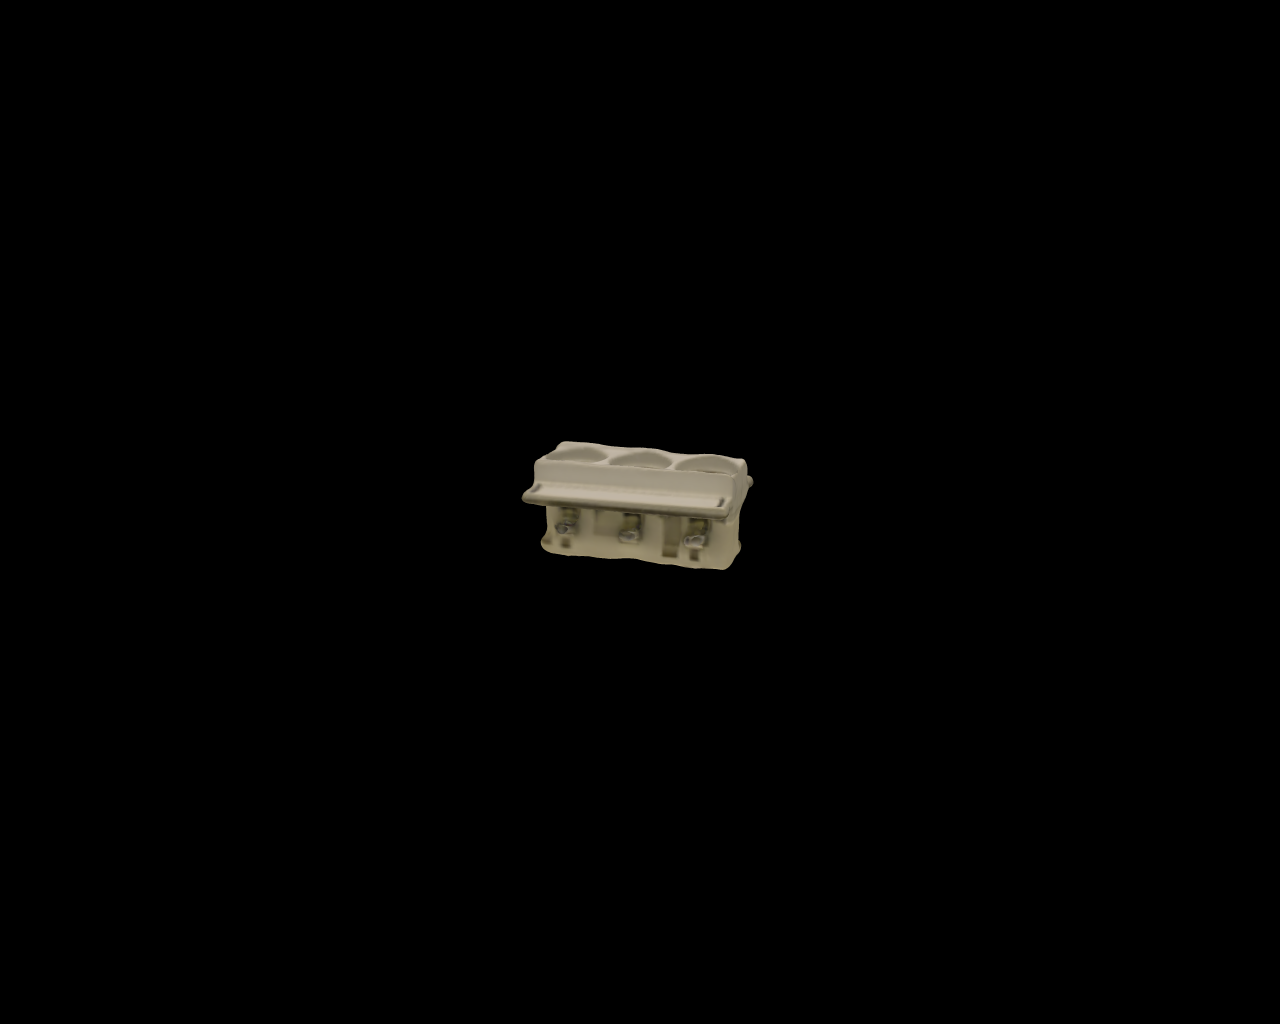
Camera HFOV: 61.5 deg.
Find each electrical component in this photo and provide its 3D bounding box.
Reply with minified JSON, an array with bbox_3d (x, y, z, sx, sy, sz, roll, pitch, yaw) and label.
[{"bbox_3d":[0.001,-0.003,0.650,0.121,0.063,0.079,6,20,16],"label":"electrical component"}]
